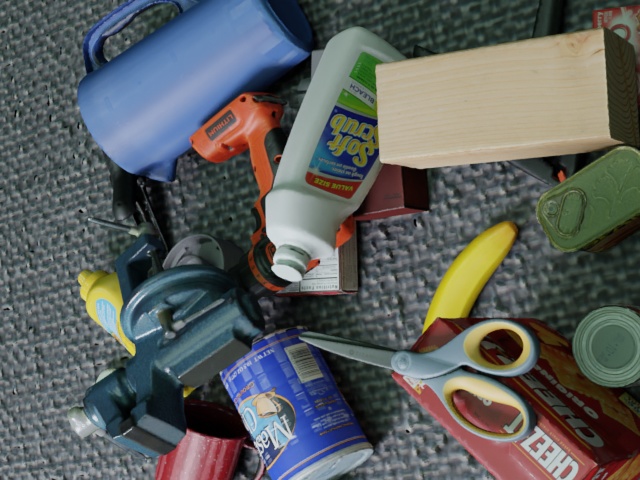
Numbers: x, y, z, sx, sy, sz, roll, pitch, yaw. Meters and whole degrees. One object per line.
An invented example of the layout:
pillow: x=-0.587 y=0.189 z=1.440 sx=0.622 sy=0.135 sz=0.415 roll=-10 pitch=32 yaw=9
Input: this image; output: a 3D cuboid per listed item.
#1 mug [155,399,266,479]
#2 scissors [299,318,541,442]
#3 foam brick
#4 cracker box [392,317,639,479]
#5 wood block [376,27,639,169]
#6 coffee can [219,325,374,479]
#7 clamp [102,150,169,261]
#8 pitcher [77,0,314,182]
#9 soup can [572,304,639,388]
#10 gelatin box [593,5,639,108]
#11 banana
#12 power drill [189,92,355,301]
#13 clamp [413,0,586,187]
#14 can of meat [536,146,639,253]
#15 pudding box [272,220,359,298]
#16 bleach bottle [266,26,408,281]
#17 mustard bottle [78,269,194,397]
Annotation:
mug: x=-0.114 y=0.228 z=1.124 sx=0.117 sy=0.093 sz=0.081 roll=16 pitch=102 yaw=-3
scissors: x=0.079 y=0.078 z=0.797 sx=0.202 sy=0.016 sz=0.096 roll=29 pitch=98 yaw=30
foam brick: x=0.060 y=-0.050 z=1.050 sx=0.078 sy=0.051 sz=0.053 roll=-7 pitch=85 yaw=32
cracker box: x=0.179 y=0.135 z=0.865 sx=0.164 sy=0.213 sz=0.072 roll=43 pitch=108 yaw=27
wood block: x=0.160 y=-0.118 z=0.926 sx=0.206 sy=0.090 sz=0.091 roll=-4 pitch=87 yaw=32
coffee can: x=-0.024 y=0.170 z=1.055 sx=0.103 sy=0.102 sz=0.140 roll=-39 pitch=67 yaw=24
clamp: x=-0.216 y=-0.067 z=1.191 sx=0.039 sy=0.120 sz=0.171 roll=-22 pitch=70 yaw=-2
pitcher: x=-0.136 y=-0.190 z=1.137 sx=0.243 sy=0.149 sz=0.145 roll=-31 pitch=43 yaw=22
soup can: x=0.257 y=0.088 z=0.886 sx=0.069 sy=0.102 sz=0.068 roll=-3 pitch=84 yaw=32
gelatin box: x=0.278 y=-0.160 z=0.935 sx=0.073 sy=0.030 sz=0.089 roll=0 pitch=86 yaw=32
banana: x=0.134 y=0.074 z=1.004 sx=0.070 sy=0.037 sz=0.198 roll=14 pitch=93 yaw=26
power drill: x=-0.065 y=-0.039 z=1.079 sx=0.185 sy=0.057 sz=0.188 roll=-34 pitch=71 yaw=31
clamp: x=0.180 y=-0.134 z=0.990 sx=0.165 sy=0.036 sz=0.210 roll=-23 pitch=75 yaw=29
can of meat: x=0.248 y=-0.031 z=0.912 sx=0.102 sy=0.083 sz=0.057 roll=-35 pitch=70 yaw=25
pudding box: x=-0.007 y=0.001 z=1.096 sx=0.090 sy=0.039 sz=0.113 roll=-4 pitch=86 yaw=32
bleach bottle: x=0.016 y=-0.072 z=0.983 sx=0.068 sy=0.102 sz=0.250 roll=-20 pitch=44 yaw=52
mustard bottle: x=-0.205 y=0.089 z=1.185 sx=0.192 sy=0.096 sz=0.058 roll=35 pitch=61 yaw=30
